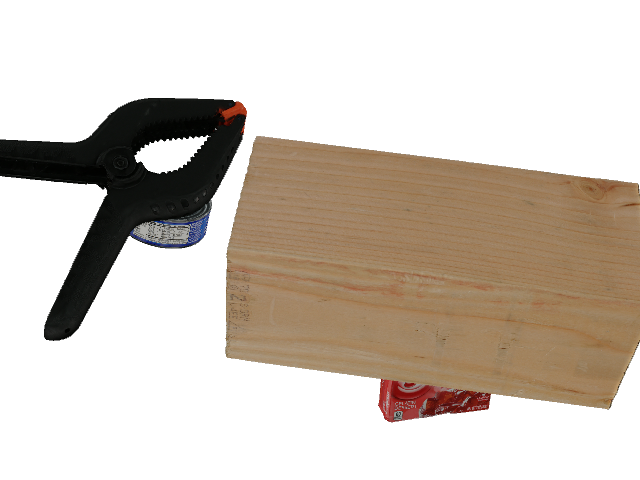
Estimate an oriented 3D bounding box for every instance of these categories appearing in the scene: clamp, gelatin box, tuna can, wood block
[{"bbox_3d":[-0.134,-0.033,0.721,0.209,0.165,0.036,-23,-22,-21],"label":"clamp"},{"bbox_3d":[0.092,0.101,0.837,0.089,0.073,0.030,-4,29,-15],"label":"gelatin box"},{"bbox_3d":[-0.149,-0.027,1.027,0.086,0.034,0.086,11,29,-6],"label":"tuna can"},{"bbox_3d":[0.058,0.017,0.570,0.206,0.090,0.090,7,-44,2],"label":"wood block"}]
